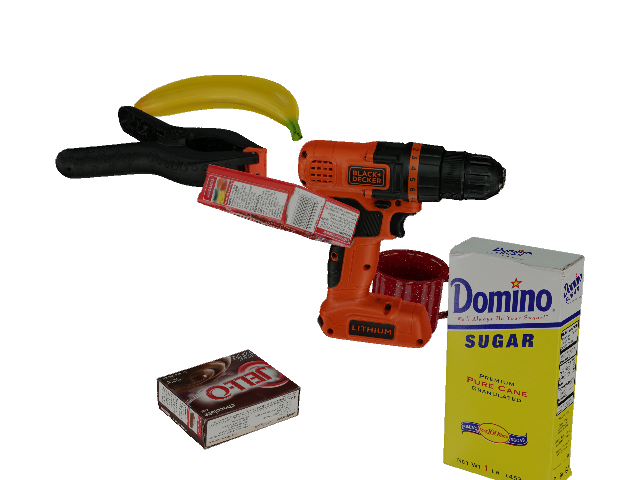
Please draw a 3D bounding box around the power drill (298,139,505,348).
[{"bbox_3d":[0.070,0.001,0.971,0.184,0.188,0.057,6,19,12],"label":"power drill"}]

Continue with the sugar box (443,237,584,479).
[{"bbox_3d":[0.141,0.092,0.793,0.093,0.176,0.048,10,21,35],"label":"sugar box"}]

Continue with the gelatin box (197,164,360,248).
[{"bbox_3d":[-0.026,-0.022,0.715,0.073,0.030,0.089,16,-2,32],"label":"gelatin box"}]

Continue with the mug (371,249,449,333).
[{"bbox_3d":[0.114,0.066,1.268,0.117,0.081,0.093,1,23,-8],"label":"mug"}]

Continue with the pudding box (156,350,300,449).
[{"bbox_3d":[-0.090,0.153,1.041,0.113,0.039,0.090,-17,29,-34],"label":"pudding box"}]

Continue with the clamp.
[{"bbox_3d":[-0.131,-0.071,0.892,0.172,0.039,0.120,12,38,26],"label":"clamp"}]

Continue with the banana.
[{"bbox_3d":[-0.104,-0.153,1.160,0.198,0.037,0.069,9,45,18],"label":"banana"}]
